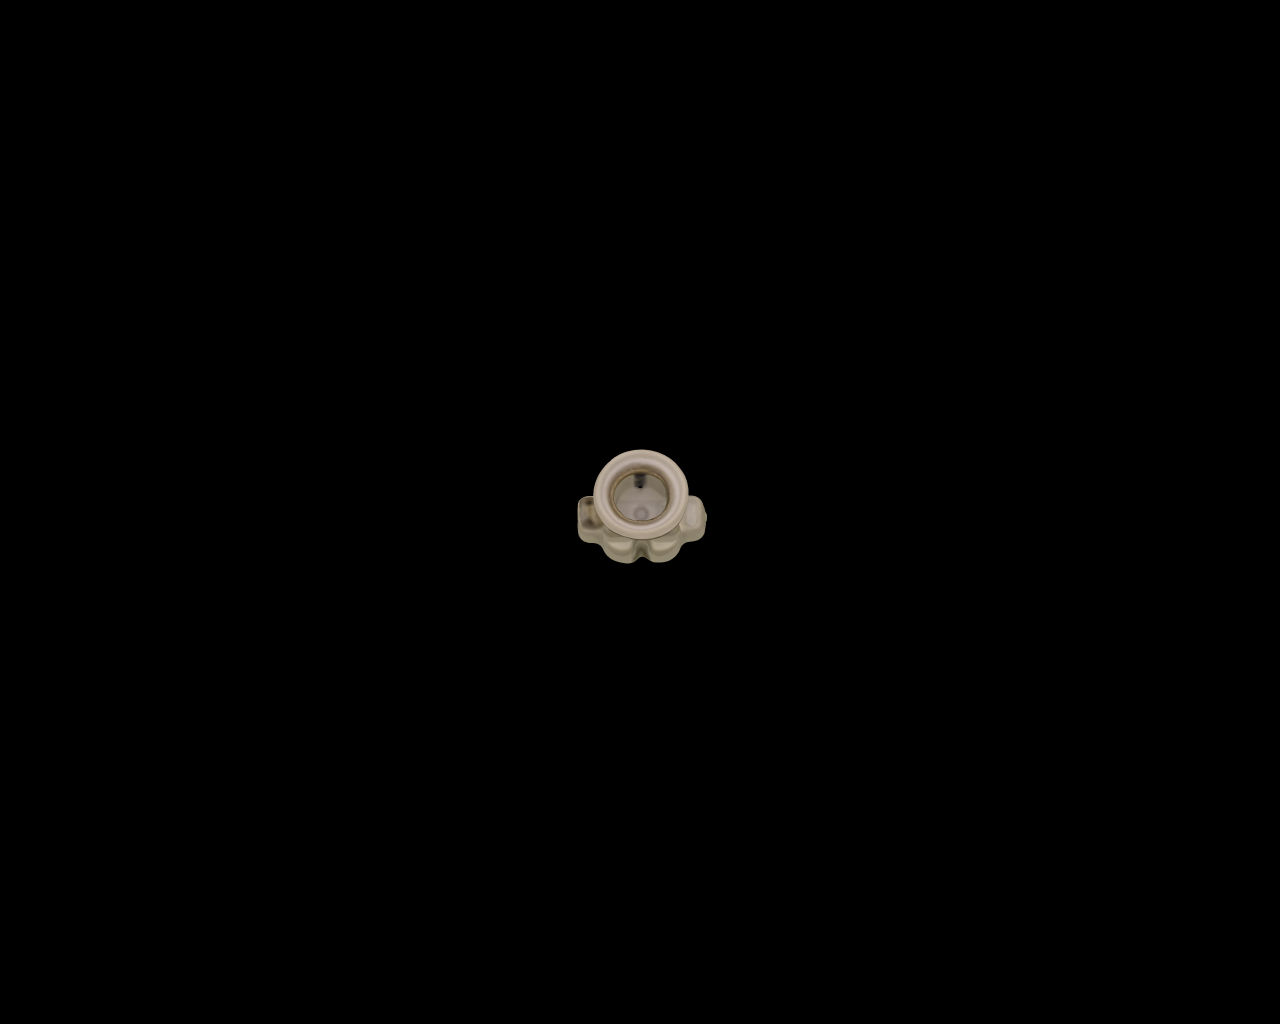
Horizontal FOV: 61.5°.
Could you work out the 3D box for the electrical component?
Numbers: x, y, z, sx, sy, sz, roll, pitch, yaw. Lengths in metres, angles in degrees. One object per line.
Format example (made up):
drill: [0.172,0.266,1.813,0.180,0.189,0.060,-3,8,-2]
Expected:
electrical component: [0.001,-0.003,0.650,0.078,0.058,0.057,0,-21,0]
